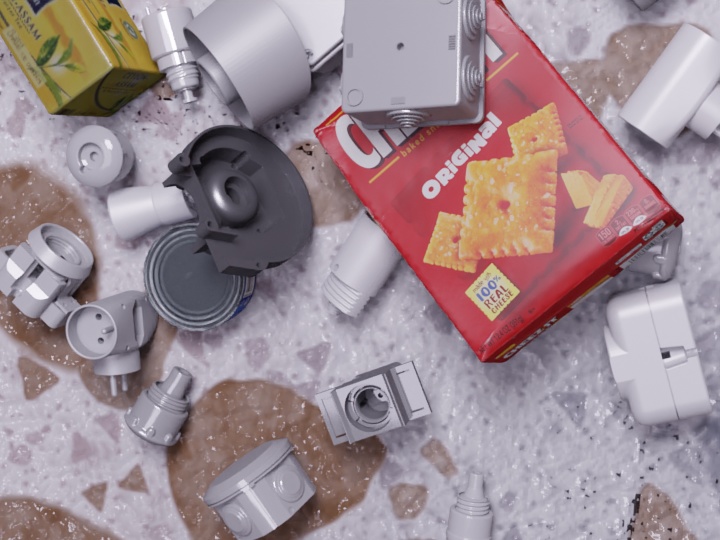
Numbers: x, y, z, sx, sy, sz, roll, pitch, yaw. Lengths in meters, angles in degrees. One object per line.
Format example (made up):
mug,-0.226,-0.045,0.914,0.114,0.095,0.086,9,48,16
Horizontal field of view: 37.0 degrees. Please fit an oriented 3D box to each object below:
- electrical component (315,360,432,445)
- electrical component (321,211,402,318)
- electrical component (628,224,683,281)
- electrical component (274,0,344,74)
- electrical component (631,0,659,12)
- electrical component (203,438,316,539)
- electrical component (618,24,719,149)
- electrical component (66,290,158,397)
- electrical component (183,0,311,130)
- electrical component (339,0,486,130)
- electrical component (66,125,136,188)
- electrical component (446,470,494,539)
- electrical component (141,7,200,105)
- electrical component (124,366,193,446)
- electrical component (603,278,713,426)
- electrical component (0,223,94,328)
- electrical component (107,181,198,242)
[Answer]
electrical component,0.013,0.099,0.821,0.081,0.064,0.042,-20,91,15
electrical component,0.000,0.000,0.823,0.043,0.043,0.081,35,104,7
electrical component,0.198,-0.020,0.772,0.062,0.048,0.048,10,99,20
electrical component,-0.024,-0.219,0.795,0.109,0.056,0.108,-38,87,15
electrical component,0.198,-0.213,0.744,0.047,0.055,0.055,-40,86,19
electrical component,-0.079,0.172,0.845,0.080,0.080,0.051,-34,93,15
electrical component,0.235,-0.117,0.750,0.079,0.044,0.077,36,104,7
electrical component,-0.196,0.061,0.861,0.043,0.077,0.079,-2,97,14
electrical component,-0.084,-0.156,0.797,0.064,0.099,0.099,-36,87,-9
electrical component,0.035,-0.144,0.720,0.100,0.048,0.099,0,86,23
electrical component,-0.199,-0.090,0.851,0.048,0.062,0.048,2,97,14
electrical component,0.086,0.186,0.829,0.035,0.035,0.061,8,96,13
electrical component,-0.143,-0.169,0.839,0.040,0.040,0.078,-14,94,15
electrical component,-0.159,0.109,0.875,0.048,0.048,0.062,32,96,8
electrical component,0.211,0.060,0.773,0.059,0.054,0.095,-15,93,15
electrical component,-0.255,0.000,0.879,0.078,0.058,0.057,44,107,5
electrical component,-0.162,-0.051,0.858,0.065,0.044,0.044,-14,93,10
